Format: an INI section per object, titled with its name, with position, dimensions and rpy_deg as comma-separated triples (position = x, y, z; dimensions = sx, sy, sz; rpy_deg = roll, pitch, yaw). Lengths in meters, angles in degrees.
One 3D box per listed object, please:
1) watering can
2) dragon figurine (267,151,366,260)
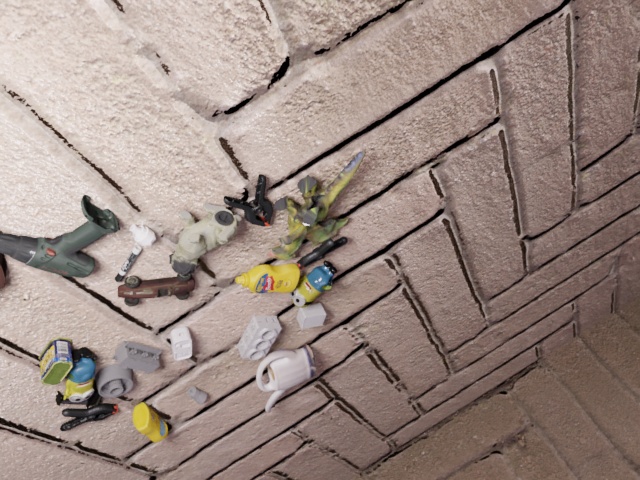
[watering can]
position = -0.123, 0.503, 1.891
dimensions = 0.225, 0.106, 0.339
rpy_deg = -16, 135, -18
[dragon figurine]
position = 0.004, -0.073, 1.451
dimensions = 0.408, 0.124, 0.240
rpy_deg = -37, 156, 9
